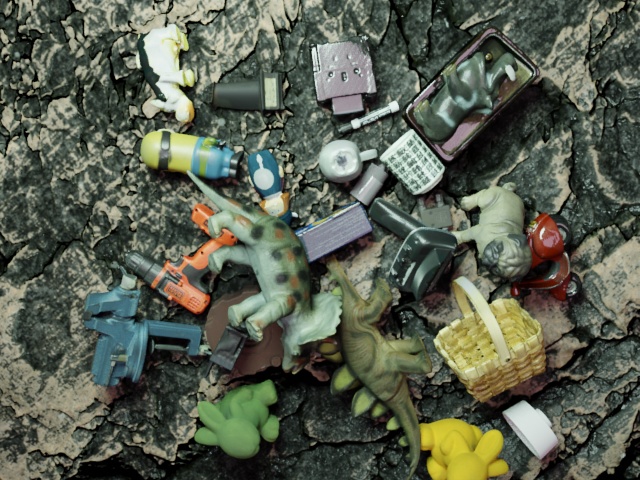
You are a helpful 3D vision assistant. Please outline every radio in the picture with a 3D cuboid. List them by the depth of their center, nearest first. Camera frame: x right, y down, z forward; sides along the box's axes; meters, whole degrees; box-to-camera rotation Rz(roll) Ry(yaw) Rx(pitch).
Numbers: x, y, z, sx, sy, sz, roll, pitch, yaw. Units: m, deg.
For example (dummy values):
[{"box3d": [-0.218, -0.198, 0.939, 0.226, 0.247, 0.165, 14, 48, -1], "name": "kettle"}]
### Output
[{"box3d": [0.268, -0.266, 0.984, 0.131, 0.073, 0.229, 45, 95, -7], "name": "radio"}]

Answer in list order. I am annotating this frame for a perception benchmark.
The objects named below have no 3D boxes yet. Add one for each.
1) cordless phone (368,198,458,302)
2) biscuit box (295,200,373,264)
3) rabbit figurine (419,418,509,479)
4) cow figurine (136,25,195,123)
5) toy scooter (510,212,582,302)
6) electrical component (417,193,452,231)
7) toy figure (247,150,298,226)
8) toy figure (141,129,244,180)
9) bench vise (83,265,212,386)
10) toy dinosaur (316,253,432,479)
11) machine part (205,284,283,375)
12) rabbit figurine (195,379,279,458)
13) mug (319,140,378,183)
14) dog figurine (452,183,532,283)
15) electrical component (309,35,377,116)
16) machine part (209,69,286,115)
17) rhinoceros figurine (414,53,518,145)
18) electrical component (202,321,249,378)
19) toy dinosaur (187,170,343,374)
[{"box3d": [0.156, 0.014, 1.028, 0.184, 0.089, 0.146, 36, 133, 18], "name": "cordless phone"}, {"box3d": [-0.002, -0.003, 1.027, 0.203, 0.059, 0.062, -27, 100, 3], "name": "biscuit box"}, {"box3d": [0.282, 0.432, 1.045, 0.162, 0.173, 0.121, -9, 95, 5], "name": "rabbit figurine"}, {"box3d": [-0.281, -0.292, 0.971, 0.098, 0.068, 0.167, -6, 96, 5], "name": "cow figurine"}, {"box3d": [0.422, 0.045, 1.036, 0.135, 0.075, 0.183, -19, 103, 0], "name": "toy scooter"}, {"box3d": [0.222, -0.042, 1.044, 0.063, 0.021, 0.094, -13, 100, 1], "name": "electrical component"}, {"box3d": [-0.093, -0.091, 1.015, 0.064, 0.058, 0.154, -11, 103, 39], "name": "toy figure"}, {"box3d": [-0.235, -0.156, 0.983, 0.180, 0.089, 0.082, 13, 92, -1], "name": "toy figure"}, {"box3d": [-0.328, 0.176, 1.025, 0.240, 0.129, 0.223, 12, 89, -23], "name": "bench vise"}, {"box3d": [0.113, 0.243, 1.051, 0.199, 0.105, 0.471, -29, 89, 11], "name": "toy dinosaur"}, {"box3d": [-0.137, 0.177, 1.055, 0.179, 0.056, 0.179, 0, 98, 0], "name": "machine part"}, {"box3d": [-0.156, 0.344, 1.022, 0.159, 0.170, 0.121, 7, 98, -3], "name": "rabbit figurine"}, {"box3d": [0.052, -0.143, 0.982, 0.110, 0.107, 0.080, -8, 100, 2], "name": "mug"}, {"box3d": [0.337, -0.022, 0.958, 0.121, 0.191, 0.172, 16, 95, -12], "name": "dog figurine"}, {"box3d": [0.043, -0.297, 0.983, 0.115, 0.058, 0.134, -10, 98, 2], "name": "electrical component"}, {"box3d": [-0.136, -0.270, 0.994, 0.139, 0.039, 0.084, -6, 107, -2], "name": "machine part"}, {"box3d": [0.249, -0.247, 0.914, 0.190, 0.073, 0.112, -44, 95, 7], "name": "rhinoceros figurine"}, {"box3d": [-0.172, 0.207, 0.994, 0.048, 0.075, 0.119, 25, 94, -1], "name": "electrical component"}, {"box3d": [-0.084, 0.044, 0.945, 0.192, 0.131, 0.404, -17, 87, -32], "name": "toy dinosaur"}]
